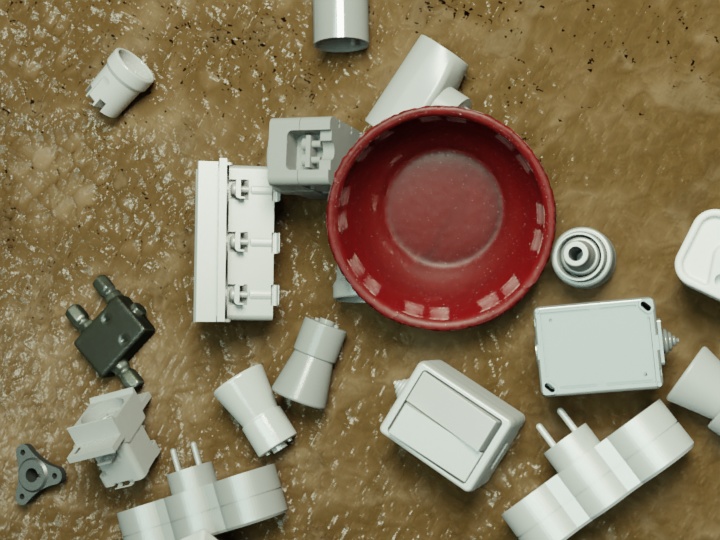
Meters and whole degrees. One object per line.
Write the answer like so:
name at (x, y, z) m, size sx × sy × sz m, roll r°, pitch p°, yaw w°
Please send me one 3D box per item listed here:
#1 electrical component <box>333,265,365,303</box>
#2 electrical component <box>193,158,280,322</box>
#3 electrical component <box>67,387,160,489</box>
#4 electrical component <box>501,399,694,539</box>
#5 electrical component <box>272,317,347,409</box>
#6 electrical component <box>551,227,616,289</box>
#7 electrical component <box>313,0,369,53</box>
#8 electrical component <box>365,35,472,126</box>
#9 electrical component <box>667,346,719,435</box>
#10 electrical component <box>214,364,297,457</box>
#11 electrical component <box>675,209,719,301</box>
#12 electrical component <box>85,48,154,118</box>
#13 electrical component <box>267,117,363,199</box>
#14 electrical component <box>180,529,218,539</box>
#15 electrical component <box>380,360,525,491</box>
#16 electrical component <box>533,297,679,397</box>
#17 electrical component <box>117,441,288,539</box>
electrical component at (0.000, 0.000, 0.819) m, size 0.040 × 0.040 × 0.046 m, roll -2°, pitch 80°, yaw 19°
electrical component at (-0.096, -0.020, 0.836) m, size 0.063 × 0.079 × 0.121 m, roll 1°, pitch 87°, yaw -11°
electrical component at (-0.194, 0.135, 0.859) m, size 0.042 × 0.081 × 0.063 m, roll -17°, pitch 110°, yaw 19°
electrical component at (0.154, 0.132, 0.750) m, size 0.138 × 0.052 × 0.073 m, roll -40°, pitch 75°, yaw 13°
electrical component at (-0.036, 0.069, 0.826) m, size 0.044 × 0.044 × 0.065 m, roll 20°, pitch 89°, yaw 19°
electrical component at (0.155, -0.009, 0.753) m, size 0.043 × 0.062 × 0.043 m, roll -1°, pitch 86°, yaw 19°
electrical component at (-0.015, -0.214, 0.835) m, size 0.043 × 0.043 × 0.081 m, roll -2°, pitch 86°, yaw 19°
electrical component at (0.057, -0.122, 0.804) m, size 0.079 × 0.044 × 0.077 m, roll 36°, pitch 98°, yaw 17°
electrical component at (0.243, 0.085, 0.727) m, size 0.055 × 0.045 × 0.045 m, roll 36°, pitch 98°, yaw 17°
electrical component at (-0.079, 0.112, 0.839) m, size 0.044 × 0.044 × 0.065 m, roll -35°, pitch 81°, yaw 14°
electrical component at (0.263, 0.002, 0.717) m, size 0.095 × 0.059 × 0.053 m, roll 27°, pitch 95°, yaw 19°
electrical component at (-0.202, -0.155, 0.899) m, size 0.046 × 0.040 × 0.040 m, roll -43°, pitch 74°, yaw 18°
electrical component at (-0.034, -0.083, 0.809) m, size 0.056 × 0.089 × 0.050 m, roll 1°, pitch 87°, yaw 19°
electrical component at (-0.124, 0.249, 0.819) m, size 0.076 × 0.083 × 0.047 m, roll -28°, pitch 34°, yaw 21°
electrical component at (0.061, 0.108, 0.779) m, size 0.096 × 0.061 × 0.061 m, roll 33°, pitch 97°, yaw 18°
electrical component at (0.172, 0.053, 0.748) m, size 0.096 × 0.061 × 0.061 m, roll -6°, pitch 85°, yaw 11°
electrical component at (-0.130, 0.173, 0.845) m, size 0.138 × 0.052 × 0.073 m, roll -20°, pitch 81°, yaw 17°
